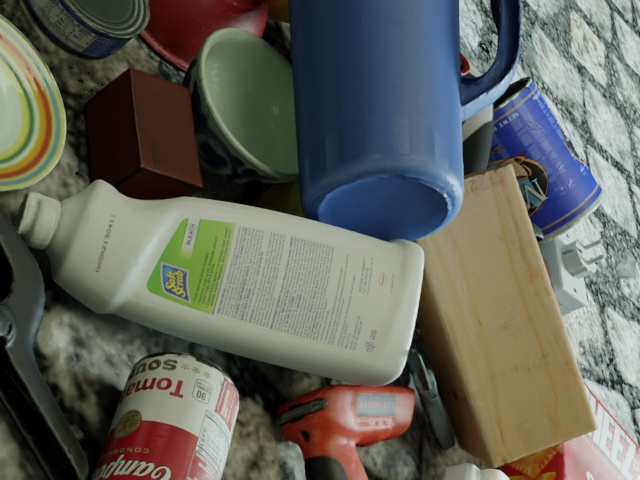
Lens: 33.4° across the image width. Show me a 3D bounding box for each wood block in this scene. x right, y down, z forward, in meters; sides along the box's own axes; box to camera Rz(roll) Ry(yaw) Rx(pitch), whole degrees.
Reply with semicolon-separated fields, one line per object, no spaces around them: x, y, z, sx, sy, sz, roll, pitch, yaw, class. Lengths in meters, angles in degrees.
0.125;0.055;0.817;0.091;0.090;0.206;-178;-110;-82;wood block

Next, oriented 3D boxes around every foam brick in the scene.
-0.116;-0.062;0.696;0.052;0.051;0.078;18;53;-44;foam brick

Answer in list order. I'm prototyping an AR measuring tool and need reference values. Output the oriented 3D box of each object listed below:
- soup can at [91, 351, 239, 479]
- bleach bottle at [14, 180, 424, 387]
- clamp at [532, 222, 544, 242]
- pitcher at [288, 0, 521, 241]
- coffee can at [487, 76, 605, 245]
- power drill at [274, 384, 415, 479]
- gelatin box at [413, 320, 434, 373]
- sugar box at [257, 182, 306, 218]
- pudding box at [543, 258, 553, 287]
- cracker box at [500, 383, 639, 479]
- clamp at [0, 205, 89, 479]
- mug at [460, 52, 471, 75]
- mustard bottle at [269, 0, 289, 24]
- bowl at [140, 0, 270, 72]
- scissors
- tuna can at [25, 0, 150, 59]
-0.087;0.121;0.590;0.068;0.069;0.102;42;38;-26;soup can
-0.060;0.015;0.659;0.250;0.068;0.102;19;71;-22;bleach bottle
0.093;-0.004;0.920;0.210;0.036;0.164;38;59;-17;clamp
0.051;-0.124;0.754;0.144;0.149;0.243;23;53;-36;pitcher
0.204;-0.077;1.067;0.140;0.103;0.102;55;35;-8;coffee can
0.047;0.194;0.717;0.184;0.057;0.187;12;57;-47;power drill
0.106;0.058;0.876;0.089;0.073;0.030;58;-8;-5;gelatin box
-0.005;0.001;0.798;0.093;0.048;0.176;42;40;-25;sugar box
0.188;0.056;1.012;0.089;0.039;0.113;29;47;-39;pudding box
0.220;0.237;0.892;0.164;0.072;0.213;47;37;-25;cracker box
-0.183;0.051;0.543;0.120;0.039;0.171;12;54;-54;clamp
0.069;-0.139;0.917;0.093;0.082;0.117;25;28;-7;mug
-0.025;-0.243;0.898;0.058;0.096;0.191;-7;73;-55;mustard bottle
-0.090;-0.206;0.826;0.161;0.055;0.162;30;45;-36;bowl
0.071;0.091;0.779;0.201;0.016;0.096;67;2;-54;scissors
-0.160;-0.168;0.729;0.086;0.034;0.086;31;45;-36;tuna can
